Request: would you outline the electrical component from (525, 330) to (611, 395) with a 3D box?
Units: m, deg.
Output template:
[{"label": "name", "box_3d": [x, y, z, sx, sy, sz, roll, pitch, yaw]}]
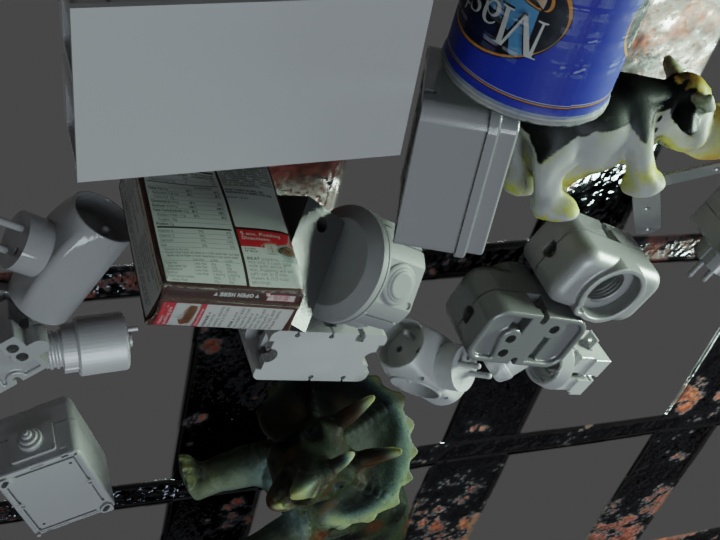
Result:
[{"label": "electrical component", "box_3d": [0.173, 0.077, 0.913, 0.055, 0.048, 0.066, 7, 131, -40]}]

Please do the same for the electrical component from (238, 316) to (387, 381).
[{"label": "electrical component", "box_3d": [-0.036, 0.042, 0.769, 0.089, 0.055, 0.050, 4, 131, -29]}]

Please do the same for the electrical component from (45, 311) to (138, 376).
[{"label": "electrical component", "box_3d": [-0.189, 0.051, 0.719, 0.078, 0.040, 0.040, -7, 136, -19]}]

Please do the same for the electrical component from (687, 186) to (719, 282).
[{"label": "electrical component", "box_3d": [0.297, -0.019, 0.867, 0.066, 0.047, 0.076, 15, 126, -36]}]

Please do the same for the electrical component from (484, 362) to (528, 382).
[{"label": "electrical component", "box_3d": [0.132, 0.064, 0.887, 0.061, 0.035, 0.035, -32, 138, 6]}]

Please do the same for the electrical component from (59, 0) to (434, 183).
[{"label": "electrical component", "box_3d": [-0.065, -0.115, 0.588, 0.186, 0.060, 0.105, -7, 136, -19]}]

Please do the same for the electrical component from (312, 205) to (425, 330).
[{"label": "electrical component", "box_3d": [0.000, 0.000, 0.726, 0.051, 0.080, 0.080, 19, 123, -44]}]

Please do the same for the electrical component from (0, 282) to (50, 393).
[{"label": "electrical component", "box_3d": [-0.229, 0.041, 0.678, 0.066, 0.055, 0.048, -29, 139, 5]}]

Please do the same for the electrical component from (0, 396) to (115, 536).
[{"label": "electrical component", "box_3d": [-0.224, 0.135, 0.774, 0.062, 0.061, 0.096, -19, 139, -6]}]

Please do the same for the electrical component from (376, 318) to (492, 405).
[{"label": "electrical component", "box_3d": [0.065, 0.075, 0.841, 0.079, 0.044, 0.077, 5, 156, 38]}]

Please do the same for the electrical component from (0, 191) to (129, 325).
[{"label": "electrical component", "box_3d": [-0.191, -0.012, 0.650, 0.079, 0.043, 0.077, 23, 121, -39]}]

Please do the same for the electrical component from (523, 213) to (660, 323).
[{"label": "electrical component", "box_3d": [0.180, 0.000, 0.824, 0.095, 0.059, 0.053, 17, 125, -37]}]

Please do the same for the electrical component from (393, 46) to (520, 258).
[{"label": "electrical component", "box_3d": [0.059, -0.072, 0.668, 0.057, 0.078, 0.113, 10, 133, -1]}]

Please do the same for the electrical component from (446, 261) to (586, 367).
[{"label": "electrical component", "box_3d": [0.118, 0.033, 0.829, 0.095, 0.059, 0.053, 8, 129, -32]}]
